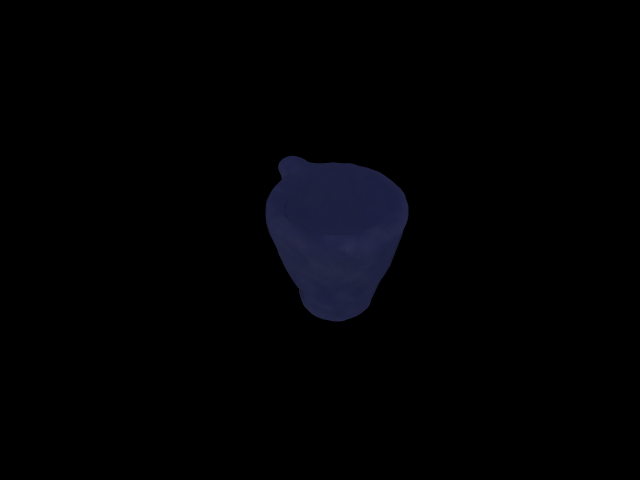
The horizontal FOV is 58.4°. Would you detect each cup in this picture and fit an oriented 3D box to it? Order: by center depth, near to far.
[{"bbox_3d":[0.004,0.001,0.400,0.092,0.095,0.117,-22,45,-23],"label":"cup"}]
